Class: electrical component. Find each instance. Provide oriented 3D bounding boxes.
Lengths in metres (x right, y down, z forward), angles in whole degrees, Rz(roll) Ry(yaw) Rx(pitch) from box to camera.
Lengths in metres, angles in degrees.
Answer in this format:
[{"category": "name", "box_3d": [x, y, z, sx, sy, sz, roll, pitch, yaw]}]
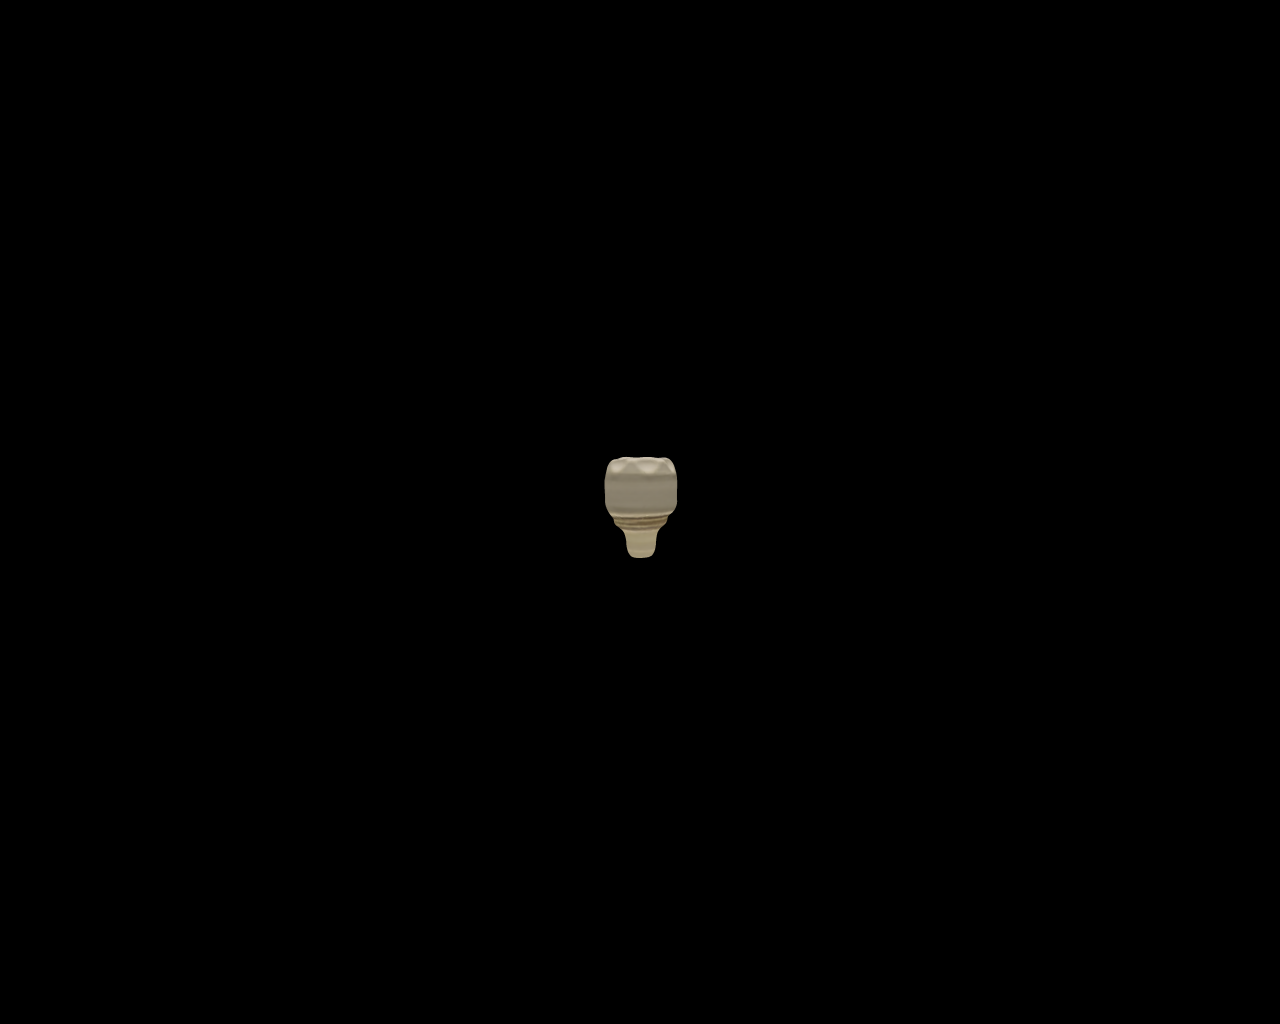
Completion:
[{"category": "electrical component", "box_3d": [0.001, -0.003, 0.650, 0.043, 0.062, 0.043, 0, 5, 0]}]
